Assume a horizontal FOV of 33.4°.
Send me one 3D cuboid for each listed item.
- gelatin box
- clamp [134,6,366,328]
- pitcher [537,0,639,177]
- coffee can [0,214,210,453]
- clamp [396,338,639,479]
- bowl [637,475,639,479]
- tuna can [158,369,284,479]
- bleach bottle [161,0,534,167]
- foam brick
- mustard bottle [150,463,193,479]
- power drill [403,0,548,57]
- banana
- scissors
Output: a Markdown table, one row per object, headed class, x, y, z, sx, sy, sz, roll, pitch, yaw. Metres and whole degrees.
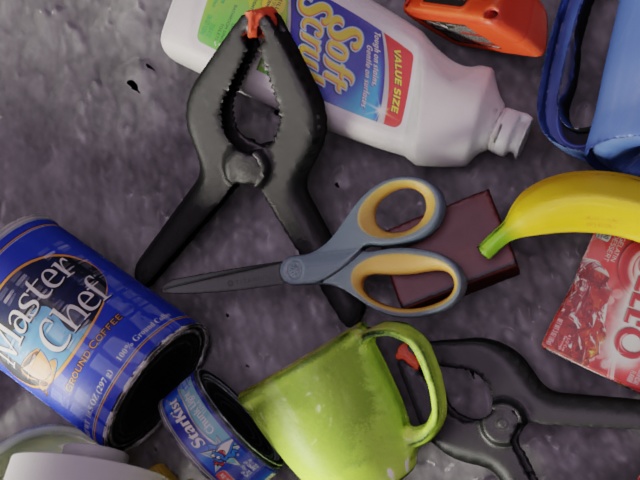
| class | x | y | z | sx | sy | sz | roll | pitch | yaw |
| --- | --- | --- | --- | --- | --- | --- | --- | --- | --- |
| gelatin box | 0.190 | 0.043 | 0.664 | 0.073 | 0.030 | 0.089 | 25 | 89 | 16 |
| clamp | -0.034 | -0.043 | 0.698 | 0.165 | 0.036 | 0.210 | 15 | 110 | 12 |
| pitcher | 0.233 | -0.151 | 0.639 | 0.149 | 0.145 | 0.243 | 13 | 81 | -8 |
| coffee can | -0.160 | 0.061 | 0.710 | 0.140 | 0.102 | 0.103 | 33 | 90 | 16 |
| clamp | 0.117 | 0.125 | 0.666 | 0.172 | 0.039 | 0.120 | 25 | 88 | 23 |
| bowl | 0.257 | 0.176 | 0.614 | 0.162 | 0.055 | 0.162 | -2 | 81 | 14 |
| tuna can | -0.063 | 0.124 | 0.686 | 0.034 | 0.086 | 0.086 | -42 | 75 | 2 |
| bleach bottle | 0.024 | -0.121 | 0.714 | 0.251 | 0.068 | 0.102 | 24 | 91 | 14 |
| foam brick | 0.083 | 0.010 | 0.684 | 0.078 | 0.053 | 0.051 | -22 | 77 | 8 |
| mustard bottle | -0.058 | 0.227 | 0.684 | 0.096 | 0.058 | 0.192 | -38 | 75 | 7 |
| power drill | 0.139 | -0.210 | 0.660 | 0.185 | 0.057 | 0.187 | 25 | 90 | 58 |
| banana | 0.198 | 0.001 | 0.631 | 0.198 | 0.037 | 0.070 | 16 | 110 | 8 |
| scissors | -0.004 | 0.001 | 0.674 | 0.202 | 0.016 | 0.096 | 8 | 88 | 20 |
